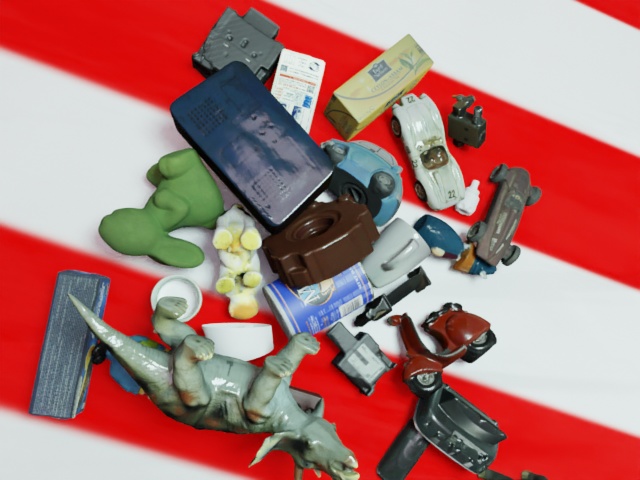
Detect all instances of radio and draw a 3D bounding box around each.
[{"bbox_3d":[-0.094,-0.133,0.773,0.131,0.073,0.229,-42,88,-9],"label":"radio"}]

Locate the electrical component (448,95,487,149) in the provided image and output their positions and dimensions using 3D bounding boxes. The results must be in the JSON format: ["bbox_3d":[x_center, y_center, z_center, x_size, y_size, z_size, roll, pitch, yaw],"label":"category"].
[{"bbox_3d":[0.248,-0.199,0.909,0.078,0.102,0.045,29,68,35],"label":"electrical component"}]

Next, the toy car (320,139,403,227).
[{"bbox_3d":[0.071,-0.105,0.871,0.162,0.109,0.103,38,54,7],"label":"toy car"}]

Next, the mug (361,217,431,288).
[{"bbox_3d":[0.116,0.029,0.857,0.107,0.109,0.080,-43,101,0],"label":"mug"}]

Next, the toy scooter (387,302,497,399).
[{"bbox_3d":[0.186,0.155,0.866,0.184,0.075,0.135,-28,64,-23],"label":"toy scooter"}]

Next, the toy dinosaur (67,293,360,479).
[{"bbox_3d":[-0.136,0.196,0.705,0.405,0.131,0.192,20,110,-3],"label":"toy dinosaur"}]

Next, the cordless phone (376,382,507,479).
[{"bbox_3d":[0.190,0.334,0.853,0.146,0.089,0.184,38,89,-5],"label":"cordless phone"}]

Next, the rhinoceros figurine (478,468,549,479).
[{"bbox_3d":[0.295,0.408,0.838,0.190,0.112,0.073,9,84,-18],"label":"rhinoceros figurine"}]

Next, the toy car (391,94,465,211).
[{"bbox_3d":[0.182,-0.148,0.905,0.073,0.056,0.201,-23,95,-13],"label":"toy car"}]

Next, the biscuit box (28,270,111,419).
[{"bbox_3d":[-0.355,0.145,0.769,0.063,0.059,0.202,10,82,-8],"label":"biscuit box"}]

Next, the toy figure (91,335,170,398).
[{"bbox_3d":[-0.234,0.190,0.778,0.180,0.082,0.089,33,80,-3],"label":"toy figure"}]

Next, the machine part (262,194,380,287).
[{"bbox_3d":[-0.002,-0.002,0.801,0.179,0.179,0.056,-30,116,-13],"label":"machine part"}]

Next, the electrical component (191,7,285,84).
[{"bbox_3d":[-0.126,-0.305,0.872,0.115,0.058,0.134,33,79,-8],"label":"electrical component"}]

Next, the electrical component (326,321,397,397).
[{"bbox_3d":[0.055,0.181,0.850,0.119,0.048,0.075,43,77,-3],"label":"electrical component"}]

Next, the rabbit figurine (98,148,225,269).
[{"bbox_3d":[-0.234,-0.030,0.789,0.170,0.121,0.159,-38,113,-27],"label":"rabbit figurine"}]

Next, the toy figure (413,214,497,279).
[{"bbox_3d":[0.228,0.014,0.901,0.154,0.058,0.064,34,84,-10],"label":"toy figure"}]

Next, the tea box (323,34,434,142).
[{"bbox_3d":[0.095,-0.249,0.887,0.169,0.098,0.068,-40,91,-11],"label":"tea box"}]

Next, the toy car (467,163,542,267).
[{"bbox_3d":[0.315,-0.046,0.907,0.089,0.053,0.202,36,60,-9],"label":"toy car"}]

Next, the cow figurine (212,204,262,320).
[{"bbox_3d":[-0.124,0.034,0.809,0.068,0.098,0.167,-3,122,-9],"label":"cow figurine"}]

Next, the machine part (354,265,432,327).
[{"bbox_3d":[0.116,0.093,0.864,0.139,0.084,0.039,-31,74,-22],"label":"machine part"}]
